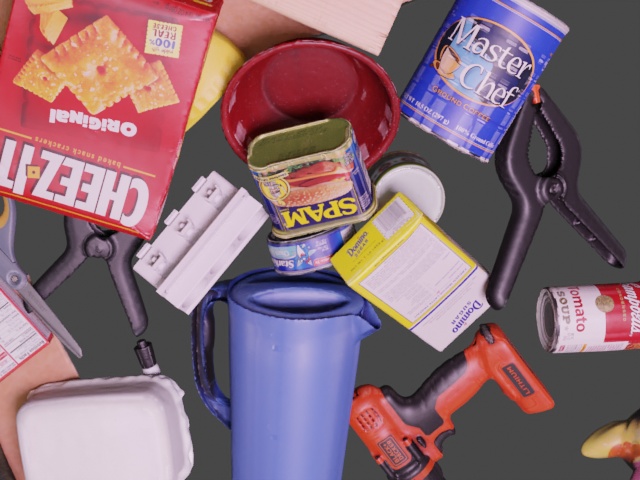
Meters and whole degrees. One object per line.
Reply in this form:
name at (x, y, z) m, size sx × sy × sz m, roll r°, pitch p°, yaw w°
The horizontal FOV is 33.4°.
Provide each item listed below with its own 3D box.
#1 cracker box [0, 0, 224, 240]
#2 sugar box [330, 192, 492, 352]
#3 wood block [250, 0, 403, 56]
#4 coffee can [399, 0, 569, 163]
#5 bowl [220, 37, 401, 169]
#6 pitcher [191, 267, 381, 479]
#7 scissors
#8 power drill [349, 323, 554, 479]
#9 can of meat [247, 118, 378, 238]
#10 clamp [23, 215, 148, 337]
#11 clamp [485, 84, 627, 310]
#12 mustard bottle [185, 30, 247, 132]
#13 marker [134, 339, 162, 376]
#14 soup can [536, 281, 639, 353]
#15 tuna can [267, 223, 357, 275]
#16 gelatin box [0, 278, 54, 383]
cracker box at (-0.191, -0.125, 0.912) m, size 0.164 × 0.072 × 0.214 m, roll 17°, pitch 112°, yaw -7°
sugar box at (0.096, 0.034, 1.011) m, size 0.093 × 0.048 × 0.176 m, roll -44°, pitch 139°, yaw 8°
wood block at (-0.029, -0.248, 0.935) m, size 0.206 × 0.090 × 0.091 m, roll 22°, pitch 105°, yaw -11°
coffee can at (0.145, -0.156, 0.969) m, size 0.102 × 0.103 × 0.140 m, roll 27°, pitch 103°, yaw -12°
bowl at (-0.009, -0.127, 0.972) m, size 0.162 × 0.055 × 0.162 m, roll -1°, pitch 134°, yaw -1°
pitcher at (-0.038, 0.153, 1.042) m, size 0.144 × 0.149 × 0.243 m, roll -6°, pitch 112°, yaw -26°
scissors at (-0.281, 0.016, 1.006) m, size 0.202 × 0.016 × 0.096 m, roll 34°, pitch 92°, yaw 2°
power drill at (0.142, 0.188, 1.095) m, size 0.188 × 0.057 × 0.184 m, roll -36°, pitch 106°, yaw 6°
can of meat at (-0.007, -0.057, 0.962) m, size 0.102 × 0.057 × 0.084 m, roll -12°, pitch 131°, yaw 11°
clamp at (-0.220, 0.008, 1.022) m, size 0.120 × 0.039 × 0.171 m, roll 3°, pitch 102°, yaw -12°
clamp at (0.208, -0.042, 1.023) m, size 0.164 × 0.036 × 0.210 m, roll -23°, pitch 104°, yaw -23°
mustard bottle at (-0.163, -0.192, 0.956) m, size 0.096 × 0.058 × 0.191 m, roll -43°, pitch 105°, yaw 13°
marker at (-0.163, 0.156, 1.081) m, size 0.020 × 0.020 × 0.121 m, roll -16°, pitch 107°, yaw 0°
soup can at (0.275, 0.077, 1.067) m, size 0.102 × 0.068 × 0.068 m, roll -3°, pitch 107°, yaw -5°
tuna can at (-0.007, 0.001, 1.013) m, size 0.086 × 0.086 × 0.034 m, roll -16°, pitch 106°, yaw 0°
gelatin box at (-0.317, 0.087, 1.042) m, size 0.073 × 0.030 × 0.089 m, roll -37°, pitch 105°, yaw 5°
